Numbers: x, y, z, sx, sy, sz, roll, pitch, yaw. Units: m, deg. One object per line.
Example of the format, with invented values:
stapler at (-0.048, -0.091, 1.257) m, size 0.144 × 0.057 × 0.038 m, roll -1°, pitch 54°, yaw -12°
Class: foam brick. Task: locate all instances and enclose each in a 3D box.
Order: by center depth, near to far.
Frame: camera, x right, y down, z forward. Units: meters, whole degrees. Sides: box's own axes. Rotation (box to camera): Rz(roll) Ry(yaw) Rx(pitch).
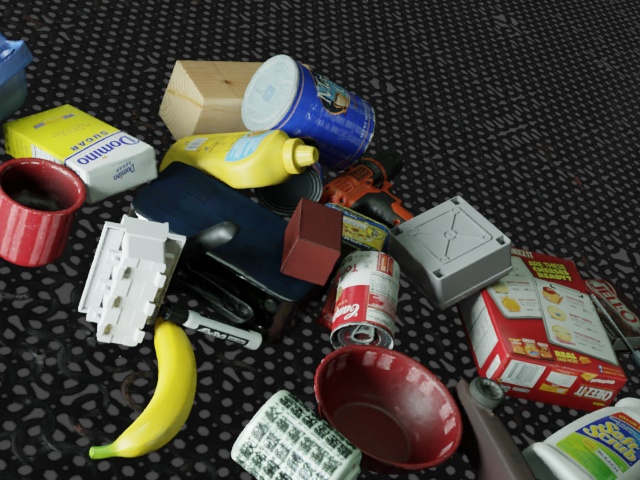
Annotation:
foam brick at (-0.008, 0.001, 1.154) m, size 0.051 × 0.053 × 0.078 m, roll 20°, pitch 36°, yaw -11°

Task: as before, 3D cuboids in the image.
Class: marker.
marker at (-0.113, 0.089, 1.101) m, size 0.121 × 0.020 × 0.020 m, roll 23°, pitch 31°, yaw -34°

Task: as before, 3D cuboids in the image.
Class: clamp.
clamp at (-0.146, 0.036, 1.119) m, size 0.172 × 0.120 × 0.039 m, roll 0°, pitch 26°, yaw 26°

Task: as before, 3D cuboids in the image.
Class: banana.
banana at (-0.152, 0.142, 1.022) m, size 0.069 × 0.037 × 0.197 m, roll 23°, pitch 35°, yaw -3°

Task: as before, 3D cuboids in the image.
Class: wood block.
wood block at (-0.096, -0.179, 1.429) m, size 0.205 × 0.090 × 0.091 m, roll -5°, pitch 46°, yaw -36°

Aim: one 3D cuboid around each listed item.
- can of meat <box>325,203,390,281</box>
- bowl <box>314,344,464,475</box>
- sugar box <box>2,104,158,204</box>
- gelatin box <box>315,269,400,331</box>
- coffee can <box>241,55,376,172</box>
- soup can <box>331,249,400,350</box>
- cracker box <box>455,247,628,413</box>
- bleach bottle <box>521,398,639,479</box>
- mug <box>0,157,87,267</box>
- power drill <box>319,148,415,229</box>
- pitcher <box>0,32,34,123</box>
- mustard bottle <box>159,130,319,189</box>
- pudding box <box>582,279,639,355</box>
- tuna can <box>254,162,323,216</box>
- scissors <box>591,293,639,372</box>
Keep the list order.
can of meat at (0.033, 0.007, 1.294) m, size 0.102 × 0.057 × 0.084 m, roll 25°, pitch 33°, yaw -1°
bowl at (0.061, 0.183, 1.083) m, size 0.162 × 0.055 × 0.162 m, roll 16°, pitch 36°, yaw -12°
sugar box at (-0.272, -0.101, 1.204) m, size 0.093 × 0.048 × 0.176 m, roll -26°, pitch 36°, yaw -37°
gelatin box at (0.044, 0.073, 1.224) m, size 0.073 × 0.030 × 0.089 m, roll 26°, pitch 47°, yaw 0°
coffee can at (-0.014, -0.159, 1.352) m, size 0.140 × 0.103 × 0.103 m, roll 24°, pitch 30°, yaw -37°
soup can at (0.051, 0.069, 1.163) m, size 0.068 × 0.069 × 0.102 m, roll 17°, pitch 52°, yaw -11°
cracker box at (0.256, 0.102, 1.294) m, size 0.164 × 0.072 × 0.214 m, roll 12°, pitch 36°, yaw -19°
bleach bottle at (0.312, 0.228, 1.173) m, size 0.103 × 0.068 × 0.250 m, roll 42°, pitch 36°, yaw 21°
mug at (-0.310, -0.029, 1.110) m, size 0.117 × 0.082 × 0.093 m, roll 12°, pitch 37°, yaw -18°
power drill at (0.111, -0.042, 1.406) m, size 0.188 × 0.057 × 0.184 m, roll 34°, pitch 40°, yaw 17°
pitcher at (-0.420, -0.139, 1.138) m, size 0.145 × 0.149 × 0.242 m, roll 26°, pitch 38°, yaw 1°
mustard bottle at (-0.089, -0.095, 1.265) m, size 0.192 × 0.058 × 0.096 m, roll -2°, pitch 29°, yaw 29°
pudding box at (0.374, 0.100, 1.395) m, size 0.089 × 0.039 × 0.113 m, roll -1°, pitch 42°, yaw -33°
tuna can at (-0.039, -0.074, 1.330) m, size 0.086 × 0.086 × 0.033 m, roll 18°, pitch 34°, yaw -10°
scissors at (0.387, 0.152, 1.274) m, size 0.202 × 0.016 × 0.096 m, roll 55°, pitch 8°, yaw 2°
